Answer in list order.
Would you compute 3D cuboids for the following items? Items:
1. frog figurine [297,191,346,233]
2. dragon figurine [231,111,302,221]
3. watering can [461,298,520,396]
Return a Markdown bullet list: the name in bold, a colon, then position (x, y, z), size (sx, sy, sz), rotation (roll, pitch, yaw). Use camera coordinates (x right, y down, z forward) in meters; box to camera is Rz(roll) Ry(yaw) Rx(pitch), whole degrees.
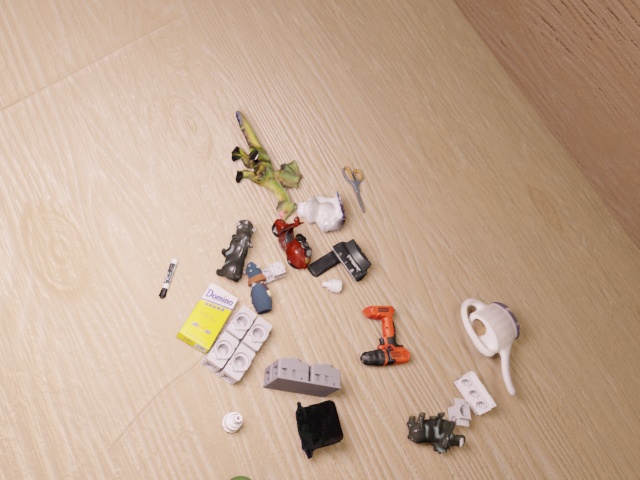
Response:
- **frog figurine**: position (0.005, -0.089, 1.767), size (0.159, 0.121, 0.139), rotation (-13, 73, 2)
- **dragon figurine**: position (-0.168, -0.256, 1.775), size (0.241, 0.120, 0.418), rotation (15, 54, -44)
- **watering can**: position (0.631, 0.355, 1.830), size (0.226, 0.102, 0.352), rotation (-16, 69, -37)
